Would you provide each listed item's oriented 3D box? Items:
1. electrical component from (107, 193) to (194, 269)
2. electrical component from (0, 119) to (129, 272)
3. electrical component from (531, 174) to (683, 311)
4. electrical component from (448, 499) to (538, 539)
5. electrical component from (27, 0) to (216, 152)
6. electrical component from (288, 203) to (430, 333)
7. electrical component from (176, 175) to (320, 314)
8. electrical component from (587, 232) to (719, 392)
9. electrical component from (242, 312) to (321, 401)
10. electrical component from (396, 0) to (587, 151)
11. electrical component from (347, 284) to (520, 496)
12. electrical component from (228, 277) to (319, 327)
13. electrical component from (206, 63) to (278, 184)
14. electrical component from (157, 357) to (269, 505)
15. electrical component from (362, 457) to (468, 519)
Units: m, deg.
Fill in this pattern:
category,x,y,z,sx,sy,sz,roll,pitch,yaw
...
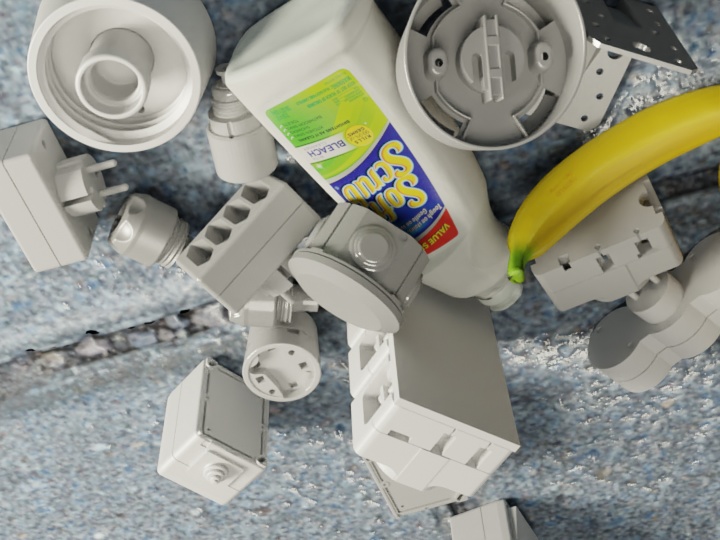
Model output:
category,x,y,z,sx,sy,sz,roll,pitch,yaw
electrical component,-0.132,-0.022,0.713,0.062,0.043,0.043,27,121,-22
electrical component,-0.187,-0.052,0.686,0.076,0.047,0.083,-14,126,8
electrical component,0.162,-0.016,0.717,0.089,0.050,0.055,-23,138,17
electrical component,0.117,0.249,0.893,0.061,0.096,0.061,-24,124,15
electrical component,-0.140,-0.120,0.628,0.108,0.060,0.108,-1,127,-1
electrical component,0.000,0.000,0.671,0.080,0.051,0.080,29,162,11
electrical component,-0.061,-0.008,0.703,0.083,0.047,0.076,-49,121,-6
electrical component,0.213,0.023,0.755,0.074,0.052,0.138,34,119,-25
electrical component,-0.056,0.059,0.774,0.055,0.047,0.055,-1,127,-1
electrical component,0.068,-0.113,0.577,0.099,0.064,0.099,0,90,-9
electrical component,0.043,0.070,0.722,0.089,0.150,0.061,24,121,-19
electrical component,-0.060,0.019,0.747,0.062,0.043,0.043,3,127,-6
electrical component,-0.076,-0.090,0.666,0.040,0.040,0.078,-7,127,3
electrical component,-0.109,0.125,0.791,0.062,0.096,0.061,33,119,-24
electrical component,0.043,0.142,0.832,0.062,0.061,0.096,-18,126,11
